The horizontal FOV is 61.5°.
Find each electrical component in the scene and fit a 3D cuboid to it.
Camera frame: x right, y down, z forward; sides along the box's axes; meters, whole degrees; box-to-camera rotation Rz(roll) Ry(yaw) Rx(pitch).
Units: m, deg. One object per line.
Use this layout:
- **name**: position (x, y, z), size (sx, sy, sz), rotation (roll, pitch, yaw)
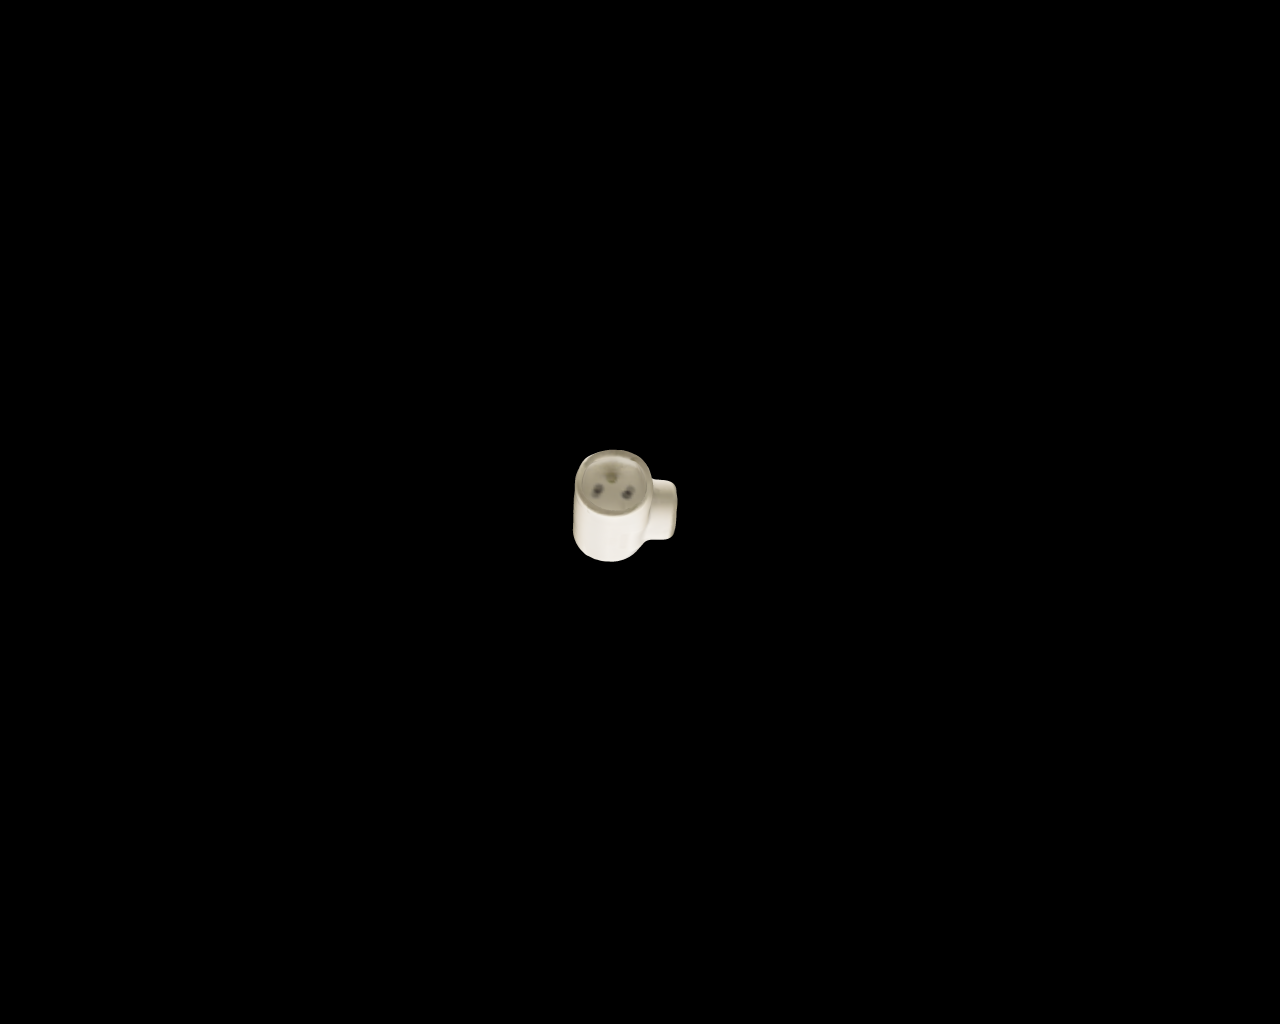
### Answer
- **electrical component**: position (0.001, -0.003, 0.650), size (0.079, 0.043, 0.077), rotation (1, -23, -3)
